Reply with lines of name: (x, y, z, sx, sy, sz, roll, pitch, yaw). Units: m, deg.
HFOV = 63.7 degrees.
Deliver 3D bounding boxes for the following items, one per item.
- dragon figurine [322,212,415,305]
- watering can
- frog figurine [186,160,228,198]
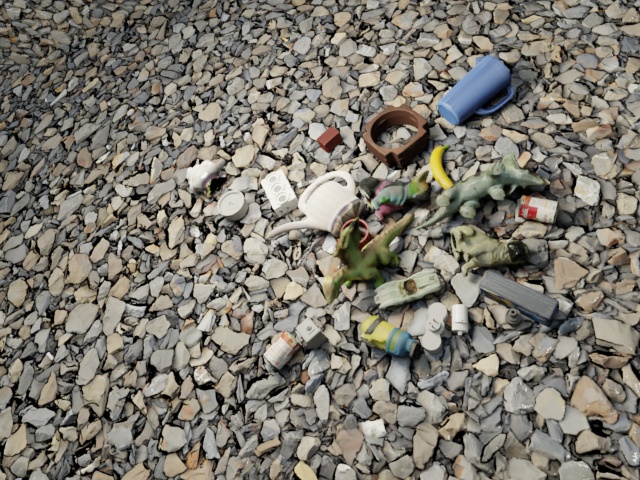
dragon figurine: (0.139, 0.024, 1.542, 0.123, 0.238, 0.414, 25, 74, 36)
watering can: (0.005, -0.087, 1.733, 0.350, 0.102, 0.227, -46, 57, -10)
frog figurine: (-0.463, -0.253, 2.005, 0.161, 0.122, 0.137, 34, 96, 21)
